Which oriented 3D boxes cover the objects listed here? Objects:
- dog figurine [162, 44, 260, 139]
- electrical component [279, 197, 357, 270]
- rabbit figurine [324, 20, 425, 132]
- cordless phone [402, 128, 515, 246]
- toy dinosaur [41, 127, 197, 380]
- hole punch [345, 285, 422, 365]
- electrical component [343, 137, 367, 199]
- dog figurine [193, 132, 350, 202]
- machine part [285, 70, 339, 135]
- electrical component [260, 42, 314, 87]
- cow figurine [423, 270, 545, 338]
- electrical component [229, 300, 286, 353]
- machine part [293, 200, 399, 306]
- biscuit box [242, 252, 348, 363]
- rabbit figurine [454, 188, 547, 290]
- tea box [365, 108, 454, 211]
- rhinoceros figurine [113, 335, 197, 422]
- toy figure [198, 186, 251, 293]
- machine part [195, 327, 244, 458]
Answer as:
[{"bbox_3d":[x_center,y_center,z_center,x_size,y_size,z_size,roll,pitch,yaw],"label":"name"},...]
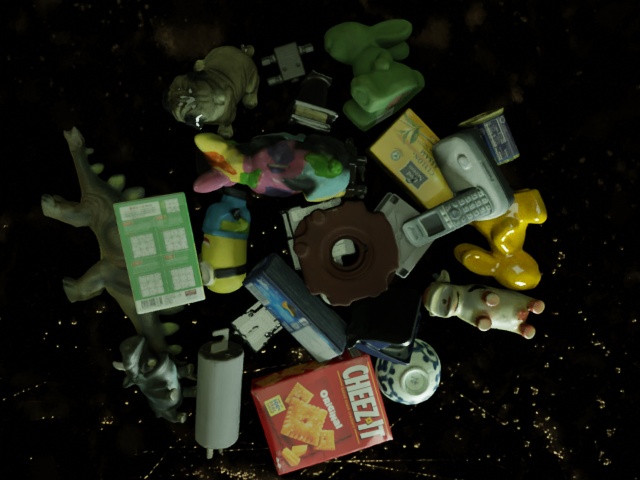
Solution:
[{"bbox_3d":[-0.158,-0.245,0.827,0.121,0.190,0.172,20,92,-5],"label":"dog figurine"},{"bbox_3d":[-0.002,-0.003,0.926,0.115,0.058,0.134,-13,96,0],"label":"electrical component"},{"bbox_3d":[0.083,-0.295,0.878,0.159,0.121,0.170,-34,81,-3],"label":"rabbit figurine"},{"bbox_3d":[0.198,-0.080,0.858,0.184,0.089,0.146,-29,99,24],"label":"cordless phone"},{"bbox_3d":[-0.316,0.043,0.890,0.199,0.105,0.470,-14,107,-6],"label":"toy dinosaur"},{"bbox_3d":[0.114,0.144,0.921,0.116,0.092,0.142,7,57,23],"label":"hole punch"},{"bbox_3d":[0.057,-0.115,0.902,0.045,0.102,0.078,3,129,2],"label":"electrical component"},{"bbox_3d":[-0.086,-0.115,0.833,0.219,0.192,0.108,-6,105,-38],"label":"dog figurine"},{"bbox_3d":[-0.011,-0.223,0.875,0.084,0.139,0.039,9,138,-5],"label":"machine part"},{"bbox_3d":[-0.051,-0.298,0.912,0.094,0.021,0.063,-19,97,-2],"label":"electrical component"},{"bbox_3d":[0.268,0.108,0.932,0.195,0.127,0.085,10,96,-19],"label":"cow figurine"},{"bbox_3d":[-0.122,0.156,0.939,0.119,0.048,0.074,-35,96,-1],"label":"electrical component"},{"bbox_3d":[0.043,0.021,0.872,0.179,0.056,0.179,0,93,-4],"label":"machine part"},{"bbox_3d":[-0.038,0.115,0.914,0.059,0.063,0.202,-33,105,36],"label":"biscuit box"},{"bbox_3d":[0.315,0.009,0.915,0.162,0.122,0.173,-18,97,3],"label":"rabbit figurine"},{"bbox_3d":[0.171,-0.129,0.919,0.169,0.068,0.098,43,92,-7],"label":"tea box"},{"bbox_3d":[-0.270,0.228,0.893,0.112,0.073,0.190,9,137,20],"label":"rhinoceros figurine"},{"bbox_3d":[-0.157,0.001,0.906,0.089,0.082,0.180,13,92,-4],"label":"toy figure"},{"bbox_3d":[-0.172,0.263,0.919,0.079,0.079,0.243,4,104,-4],"label":"machine part"}]
